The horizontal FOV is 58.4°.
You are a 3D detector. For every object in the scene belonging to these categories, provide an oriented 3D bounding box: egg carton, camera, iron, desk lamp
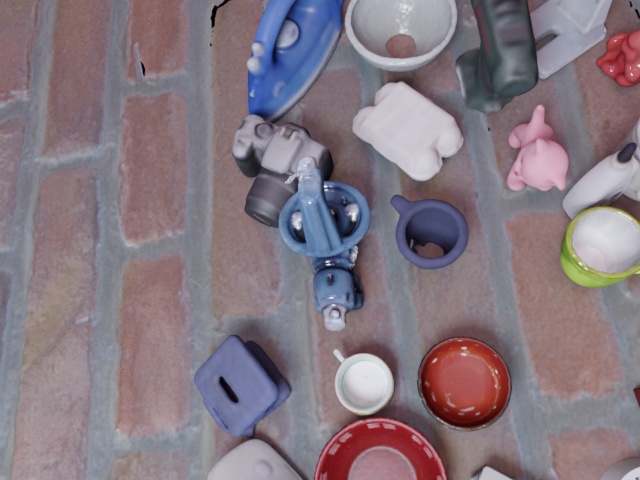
[{"bbox_3d":[0.127,-0.157,0.828,0.150,0.069,0.107,40,82,18],"label":"egg carton"},{"bbox_3d":[-0.070,-0.098,0.823,0.143,0.101,0.137,22,77,15],"label":"camera"},{"bbox_3d":[-0.058,-0.304,0.864,0.118,0.141,0.258,21,77,15],"label":"iron"},{"bbox_3d":[0.374,-0.358,0.776,0.203,0.214,0.117,-36,71,-3],"label":"desk lamp"}]

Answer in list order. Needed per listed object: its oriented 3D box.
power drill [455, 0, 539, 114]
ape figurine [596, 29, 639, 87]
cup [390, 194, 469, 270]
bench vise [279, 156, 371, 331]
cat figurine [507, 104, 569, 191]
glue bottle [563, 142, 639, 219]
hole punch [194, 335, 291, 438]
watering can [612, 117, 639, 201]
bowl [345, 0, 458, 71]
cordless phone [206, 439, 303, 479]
[{"bbox_3d":[0.233,-0.279,0.776,0.075,0.208,0.229,-11,71,6],"label":"power drill"},{"bbox_3d":[0.438,-0.261,0.800,0.076,0.092,0.078,6,74,11],"label":"ape figurine"},{"bbox_3d":[0.138,-0.006,0.765,0.092,0.095,0.117,-43,71,-6],"label":"cup"},{"bbox_3d":[0.018,-0.002,0.716,0.121,0.220,0.207,-25,71,1],"label":"bench vise"},{"bbox_3d":[0.292,-0.117,0.764,0.067,0.118,0.128,2,73,10],"label":"cat figurine"},{"bbox_3d":[0.359,-0.078,0.712,0.078,0.173,0.037,-28,70,0],"label":"glue bottle"},{"bbox_3d":[-0.105,0.192,0.742,0.101,0.091,0.108,-40,71,-5],"label":"hole punch"},{"bbox_3d":[0.438,-0.133,0.706,0.100,0.194,0.173,0,73,9],"label":"watering can"},{"bbox_3d":[0.124,-0.320,0.876,0.167,0.075,0.167,-2,72,8],"label":"bowl"},{"bbox_3d":[-0.075,0.306,0.652,0.147,0.185,0.094,40,83,18],"label":"cordless phone"}]
